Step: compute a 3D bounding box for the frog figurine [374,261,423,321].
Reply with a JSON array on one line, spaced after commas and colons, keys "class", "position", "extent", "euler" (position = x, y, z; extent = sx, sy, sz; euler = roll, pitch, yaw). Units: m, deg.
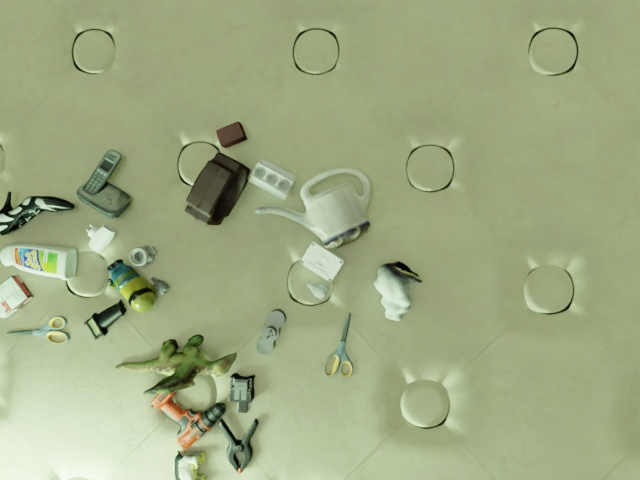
[{"class": "frog figurine", "position": [0.211, 0.151, 1.498], "extent": [0.139, 0.122, 0.158], "euler": [33, 103, 36]}]

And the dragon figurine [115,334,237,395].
[{"class": "dragon figurine", "position": [-0.430, 0.374, 1.479], "extent": [0.410, 0.244, 0.122], "euler": [-12, 95, 2]}]

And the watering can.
[{"class": "watering can", "position": [0.005, -0.076, 1.510], "extent": [0.348, 0.103, 0.225], "euler": [-24, 88, -7]}]
